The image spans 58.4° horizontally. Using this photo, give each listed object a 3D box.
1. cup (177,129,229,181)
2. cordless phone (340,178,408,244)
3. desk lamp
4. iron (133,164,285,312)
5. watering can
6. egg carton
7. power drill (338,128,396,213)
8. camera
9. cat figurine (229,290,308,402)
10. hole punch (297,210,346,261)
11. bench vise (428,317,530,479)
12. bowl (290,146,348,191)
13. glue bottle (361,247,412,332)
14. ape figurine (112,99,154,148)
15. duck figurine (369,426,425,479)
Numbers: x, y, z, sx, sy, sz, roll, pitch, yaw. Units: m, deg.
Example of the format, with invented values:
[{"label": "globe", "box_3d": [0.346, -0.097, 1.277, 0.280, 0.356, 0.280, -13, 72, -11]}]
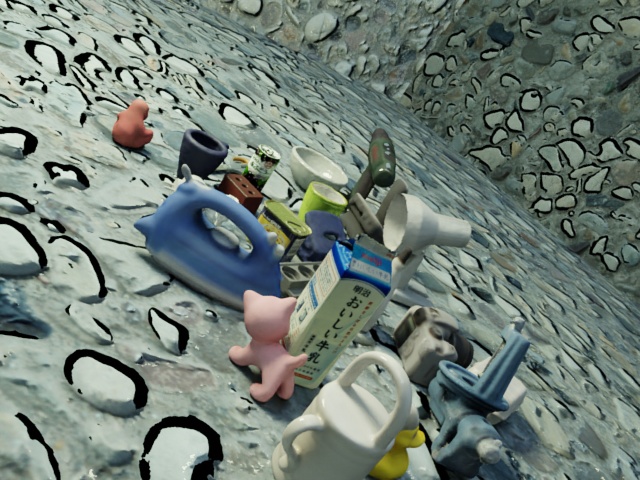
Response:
[{"label": "cup", "box_3d": [-0.233, -0.158, 1.130, 0.091, 0.095, 0.118, 40, 23, 15]}, {"label": "cordless phone", "box_3d": [0.139, -0.080, 1.360, 0.094, 0.185, 0.147, 16, 29, -36]}, {"label": "desk lamp", "box_3d": [0.204, 0.024, 1.205, 0.204, 0.213, 0.117, 24, 25, -23]}, {"label": "iron", "box_3d": [-0.140, 0.003, 0.876, 0.258, 0.141, 0.119, 33, 23, -3]}, {"label": "watering can", "box_3d": [0.039, 0.206, 0.647, 0.100, 0.194, 0.173, 43, 24, 22]}, {"label": "egg carton", "box_3d": [0.310, 0.273, 1.040, 0.107, 0.069, 0.151, 45, 25, 24]}, {"label": "power drill", "box_3d": [0.124, -0.171, 1.489, 0.076, 0.208, 0.229, 25, 24, -20]}, {"label": "camera", "box_3d": [0.220, 0.192, 1.038, 0.137, 0.100, 0.143, 26, 24, -18]}, {"label": "cat figurine", "box_3d": [-0.063, 0.130, 0.760, 0.067, 0.117, 0.127, 4, 37, -50]}, {"label": "hole punch", "box_3d": [0.010, 0.004, 1.142, 0.109, 0.091, 0.100, 8, 34, -46]}, {"label": "bench vise", "box_3d": [0.255, 0.232, 0.852, 0.122, 0.219, 0.207, 21, 26, -27]}, {"label": "bowl", "box_3d": [-0.015, -0.165, 1.464, 0.168, 0.074, 0.167, 28, 23, -13]}, {"label": "glue bottle", "box_3d": [0.111, 0.080, 1.021, 0.037, 0.173, 0.078, 26, 24, -19]}, {"label": "ape figurine", "box_3d": [-0.358, -0.229, 1.107, 0.077, 0.092, 0.076, 39, 23, 12]}, {"label": "duck figurine", "box_3d": [0.089, 0.258, 0.751, 0.105, 0.086, 0.077, 26, 24, -19]}]
